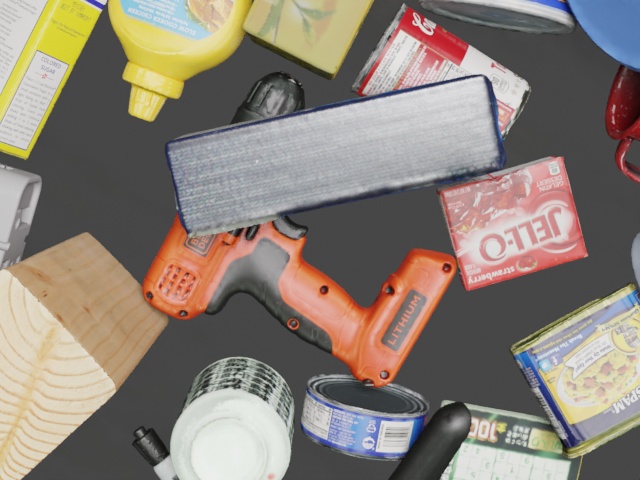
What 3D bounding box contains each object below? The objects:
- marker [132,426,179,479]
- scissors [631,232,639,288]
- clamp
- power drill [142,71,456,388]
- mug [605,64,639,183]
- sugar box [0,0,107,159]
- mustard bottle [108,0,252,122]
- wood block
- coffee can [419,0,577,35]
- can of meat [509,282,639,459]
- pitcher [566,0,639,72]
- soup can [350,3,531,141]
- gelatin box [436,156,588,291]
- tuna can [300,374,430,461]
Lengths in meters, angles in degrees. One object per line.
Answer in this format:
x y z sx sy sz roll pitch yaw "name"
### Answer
-0.095 0.184 0.771 0.020 0.020 0.121 -36 95 4 "marker"
0.256 0.064 0.732 0.016 0.096 0.202 -12 96 44 "scissors"
0.043 0.194 0.715 0.210 0.036 0.164 -26 128 4 "clamp"
-0.005 0.001 0.733 0.187 0.057 0.184 29 94 0 "power drill"
0.243 -0.086 0.711 0.081 0.093 0.117 20 117 -7 "mug"
-0.194 -0.153 0.705 0.093 0.048 0.176 32 94 30 "sugar box"
-0.088 -0.172 0.712 0.096 0.058 0.192 21 96 8 "mustard bottle"
-0.167 0.065 0.665 0.091 0.206 0.090 -42 95 4 "wood block"
0.127 -0.212 0.685 0.103 0.103 0.140 11 96 -1 "coffee can"
0.193 0.088 0.734 0.102 0.057 0.084 -29 83 1 "can of meat"
0.253 -0.214 0.637 0.242 0.149 0.145 -39 133 -16 "pitcher"
0.080 -0.102 0.715 0.102 0.068 0.068 31 95 -3 "soup can"
0.134 -0.012 0.743 0.089 0.030 0.073 -15 96 2 "gelatin box"
0.030 0.120 0.730 0.086 0.086 0.034 10 97 -1 "tuna can"
